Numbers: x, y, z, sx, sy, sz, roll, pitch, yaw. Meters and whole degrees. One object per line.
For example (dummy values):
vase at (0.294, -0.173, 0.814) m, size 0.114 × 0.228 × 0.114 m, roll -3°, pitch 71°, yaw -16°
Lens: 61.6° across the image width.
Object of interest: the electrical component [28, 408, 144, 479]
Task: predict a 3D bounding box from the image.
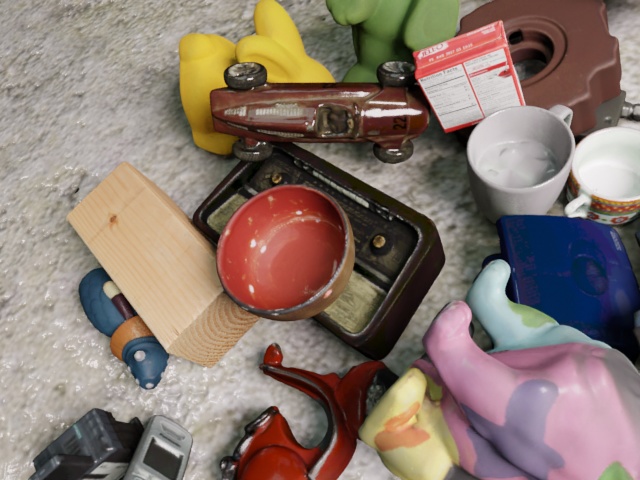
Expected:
electrical component at (-0.211, 0.192, 0.477) m, size 0.075 × 0.119 × 0.048 m, roll -43°, pitch 61°, yaw -1°

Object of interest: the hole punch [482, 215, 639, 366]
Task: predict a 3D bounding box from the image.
hole punch at (0.195, 0.040, 0.432) m, size 0.116 × 0.092 × 0.142 m, roll -6°, pitch 61°, yaw 11°

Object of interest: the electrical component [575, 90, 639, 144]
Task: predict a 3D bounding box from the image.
electrical component at (0.264, -0.116, 0.517) m, size 0.094 × 0.021 × 0.063 m, roll 19°, pitch 73°, yaw 25°

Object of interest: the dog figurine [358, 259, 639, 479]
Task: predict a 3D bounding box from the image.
dog figurine at (0.150, 0.128, 0.323) m, size 0.219 × 0.108 × 0.191 m, roll 39°, pitch 123°, yaw 23°

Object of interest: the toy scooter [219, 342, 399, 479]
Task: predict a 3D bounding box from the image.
toy scooter at (-0.022, 0.162, 0.453) m, size 0.135 × 0.075 × 0.184 m, roll 32°, pitch 76°, yaw 28°

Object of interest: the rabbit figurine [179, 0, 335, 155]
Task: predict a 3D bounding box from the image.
rabbit figurine at (-0.061, -0.180, 0.599) m, size 0.173 × 0.162 × 0.122 m, roll 12°, pitch 57°, yaw 4°

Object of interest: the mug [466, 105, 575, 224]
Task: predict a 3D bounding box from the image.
mug at (0.178, -0.061, 0.472) m, size 0.081 × 0.107 × 0.109 m, roll 32°, pitch 75°, yaw 27°

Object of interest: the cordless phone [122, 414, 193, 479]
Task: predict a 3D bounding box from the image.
cordless phone at (-0.117, 0.239, 0.441) m, size 0.088 × 0.146 × 0.184 m, roll -49°, pitch 14°, yaw 19°

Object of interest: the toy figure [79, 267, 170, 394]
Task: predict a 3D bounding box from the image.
toy figure at (-0.197, 0.088, 0.552) m, size 0.058 × 0.064 × 0.155 m, roll -41°, pitch 59°, yaw -13°

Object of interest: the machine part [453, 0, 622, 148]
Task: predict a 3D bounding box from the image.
machine part at (0.199, -0.170, 0.529) m, size 0.179 × 0.056 × 0.179 m, roll -13°, pitch 59°, yaw 23°

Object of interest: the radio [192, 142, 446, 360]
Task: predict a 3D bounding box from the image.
radio at (-0.001, -0.002, 0.522) m, size 0.230 × 0.073 × 0.131 m, roll 34°, pitch 80°, yaw 28°

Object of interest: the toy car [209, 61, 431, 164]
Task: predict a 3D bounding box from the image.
toy car at (0.001, -0.114, 0.491) m, size 0.202 × 0.089 × 0.053 m, roll 0°, pitch 39°, yaw -2°

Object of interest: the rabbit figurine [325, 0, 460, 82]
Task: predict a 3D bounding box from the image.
rabbit figurine at (0.059, -0.197, 0.558) m, size 0.121 × 0.170 × 0.159 m, roll 20°, pitch 37°, yaw -1°

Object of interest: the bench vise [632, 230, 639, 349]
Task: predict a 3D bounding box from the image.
bench vise at (0.321, 0.016, 0.336) m, size 0.241 × 0.128 × 0.224 m, roll -25°, pitch 15°, yaw 24°
